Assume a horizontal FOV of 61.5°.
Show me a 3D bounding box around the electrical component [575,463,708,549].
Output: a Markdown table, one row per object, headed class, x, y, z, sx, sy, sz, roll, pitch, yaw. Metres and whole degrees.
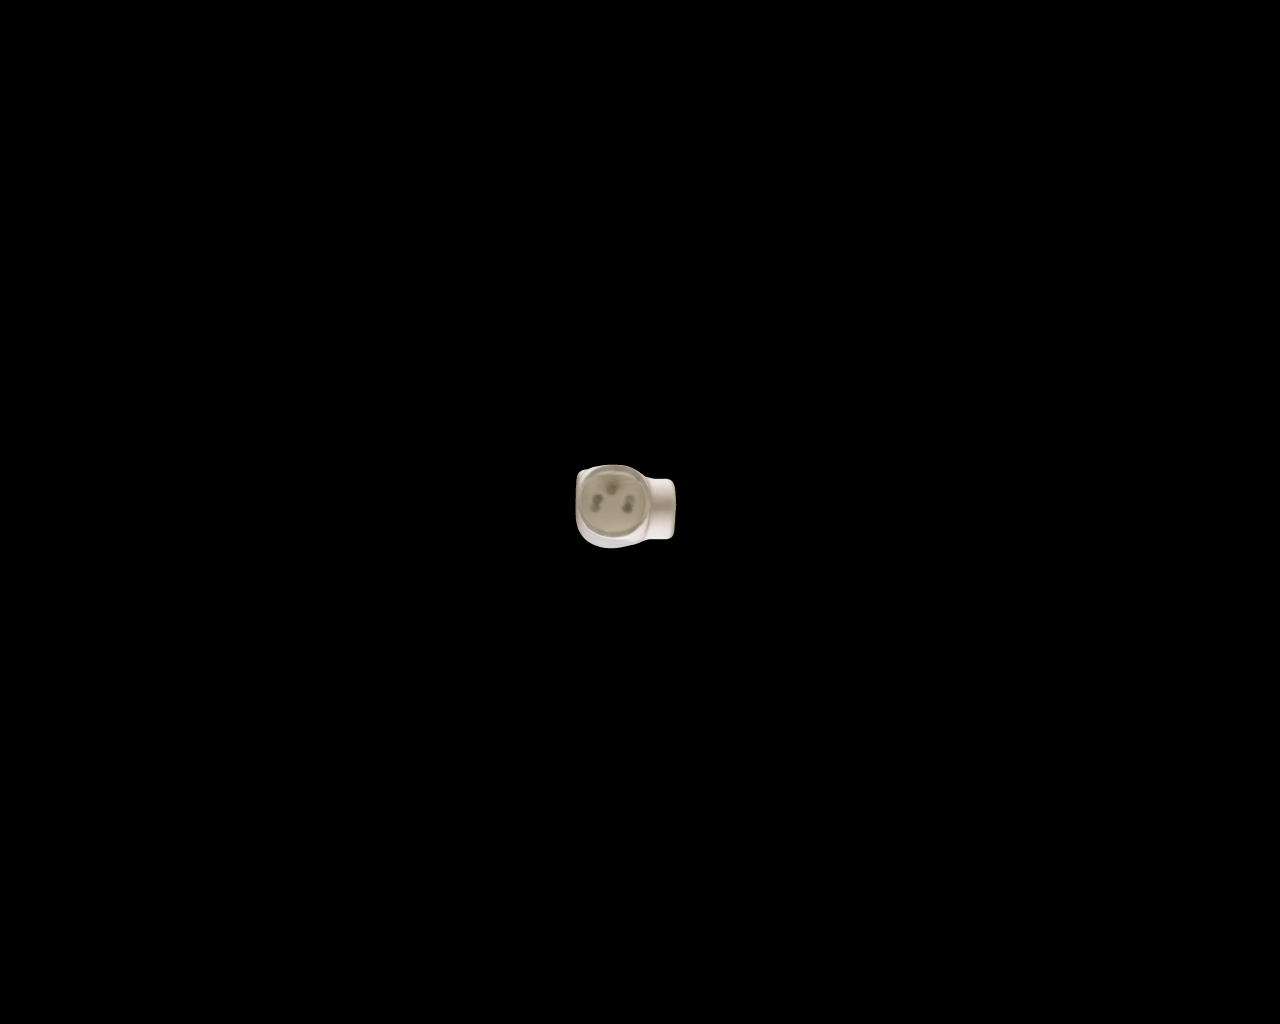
| class | x | y | z | sx | sy | sz | roll | pitch | yaw |
| --- | --- | --- | --- | --- | --- | --- | --- | --- | --- |
| electrical component | 0.001 | -0.003 | 0.650 | 0.079 | 0.044 | 0.077 | 0 | -7 | -4 |
